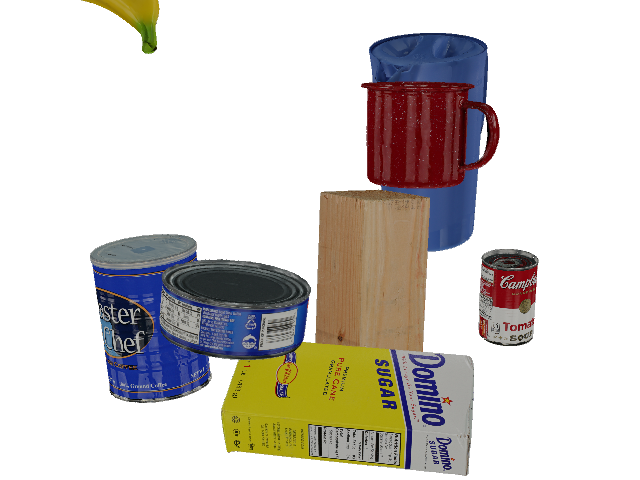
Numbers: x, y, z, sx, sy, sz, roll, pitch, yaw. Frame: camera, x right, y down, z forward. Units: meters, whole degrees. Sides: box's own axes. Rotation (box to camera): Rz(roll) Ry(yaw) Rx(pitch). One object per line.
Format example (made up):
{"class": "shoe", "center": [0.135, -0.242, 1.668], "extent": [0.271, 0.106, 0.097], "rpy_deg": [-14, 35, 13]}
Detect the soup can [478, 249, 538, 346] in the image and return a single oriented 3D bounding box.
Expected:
{"class": "soup can", "center": [0.228, 0.069, 1.300], "extent": [0.068, 0.102, 0.068], "rpy_deg": [0, 19, 0]}

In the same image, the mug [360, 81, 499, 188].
{"class": "mug", "center": [0.090, -0.087, 0.872], "extent": [0.117, 0.081, 0.093], "rpy_deg": [6, 12, 26]}

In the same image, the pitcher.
{"class": "pitcher", "center": [0.134, -0.119, 1.258], "extent": [0.149, 0.243, 0.145], "rpy_deg": [-4, 25, -2]}

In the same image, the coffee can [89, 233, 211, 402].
{"class": "coffee can", "center": [-0.165, 0.074, 1.045], "extent": [0.103, 0.140, 0.103], "rpy_deg": [-5, 14, 1]}

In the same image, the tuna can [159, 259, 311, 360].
{"class": "tuna can", "center": [-0.050, 0.039, 0.615], "extent": [0.086, 0.034, 0.086], "rpy_deg": [6, 14, -2]}

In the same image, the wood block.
{"class": "wood block", "center": [0.055, 0.051, 1.174], "extent": [0.090, 0.206, 0.091], "rpy_deg": [-4, 11, -35]}

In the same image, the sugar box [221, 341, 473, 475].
{"class": "sugar box", "center": [0.023, 0.119, 0.783], "extent": [0.176, 0.048, 0.093], "rpy_deg": [1, 32, 9]}

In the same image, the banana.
{"class": "banana", "center": [-0.198, -0.193, 0.807], "extent": [0.198, 0.069, 0.037], "rpy_deg": [16, -37, 19]}
